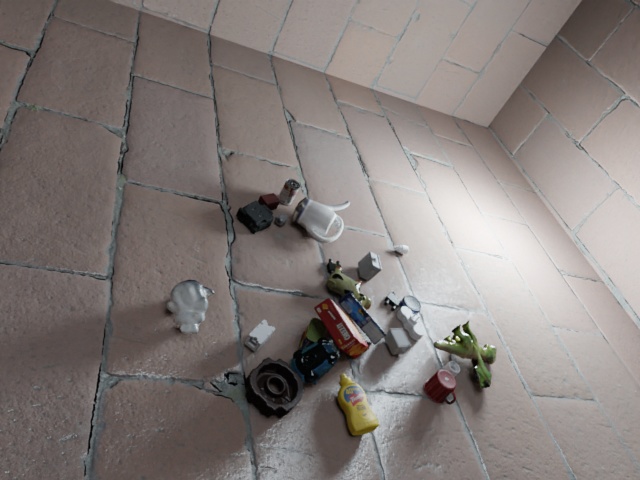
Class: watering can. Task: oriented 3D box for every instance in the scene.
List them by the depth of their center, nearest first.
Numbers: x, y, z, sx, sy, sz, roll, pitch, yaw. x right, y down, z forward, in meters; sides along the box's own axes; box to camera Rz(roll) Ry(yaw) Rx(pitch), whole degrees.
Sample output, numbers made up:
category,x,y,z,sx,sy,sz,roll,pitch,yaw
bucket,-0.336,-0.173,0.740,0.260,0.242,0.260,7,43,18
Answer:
category,x,y,z,sx,sy,sz,roll,pitch,yaw
watering can,0.007,-0.113,2.250,0.224,0.102,0.355,29,38,-2

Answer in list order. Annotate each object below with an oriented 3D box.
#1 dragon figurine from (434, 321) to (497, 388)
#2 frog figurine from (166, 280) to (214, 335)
category,x,y,z,sx,sy,sz,roll,pitch,yaw
dragon figurine,0.578,0.449,1.968,0.412,0.246,0.120,-9,-32,-53
frog figurine,-0.410,0.207,1.585,0.137,0.120,0.163,1,44,13
